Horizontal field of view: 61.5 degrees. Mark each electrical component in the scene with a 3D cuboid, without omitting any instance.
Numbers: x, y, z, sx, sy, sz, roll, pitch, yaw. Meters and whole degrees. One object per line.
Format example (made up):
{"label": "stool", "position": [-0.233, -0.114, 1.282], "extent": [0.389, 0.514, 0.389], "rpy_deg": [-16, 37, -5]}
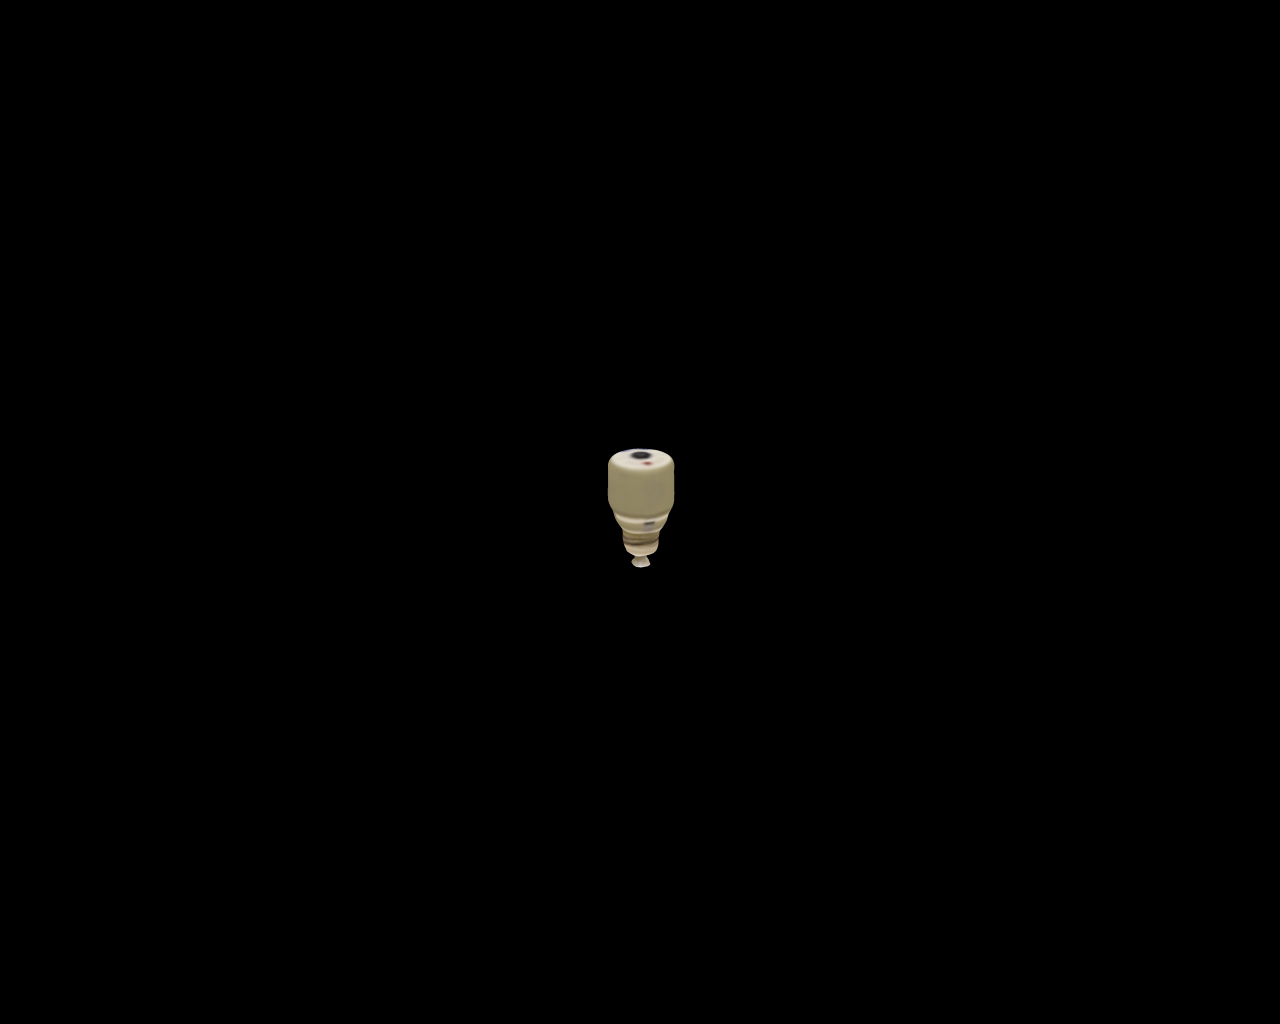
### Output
{"label": "electrical component", "position": [0.001, -0.003, 0.650], "extent": [0.040, 0.078, 0.040], "rpy_deg": [0, 24, 0]}
